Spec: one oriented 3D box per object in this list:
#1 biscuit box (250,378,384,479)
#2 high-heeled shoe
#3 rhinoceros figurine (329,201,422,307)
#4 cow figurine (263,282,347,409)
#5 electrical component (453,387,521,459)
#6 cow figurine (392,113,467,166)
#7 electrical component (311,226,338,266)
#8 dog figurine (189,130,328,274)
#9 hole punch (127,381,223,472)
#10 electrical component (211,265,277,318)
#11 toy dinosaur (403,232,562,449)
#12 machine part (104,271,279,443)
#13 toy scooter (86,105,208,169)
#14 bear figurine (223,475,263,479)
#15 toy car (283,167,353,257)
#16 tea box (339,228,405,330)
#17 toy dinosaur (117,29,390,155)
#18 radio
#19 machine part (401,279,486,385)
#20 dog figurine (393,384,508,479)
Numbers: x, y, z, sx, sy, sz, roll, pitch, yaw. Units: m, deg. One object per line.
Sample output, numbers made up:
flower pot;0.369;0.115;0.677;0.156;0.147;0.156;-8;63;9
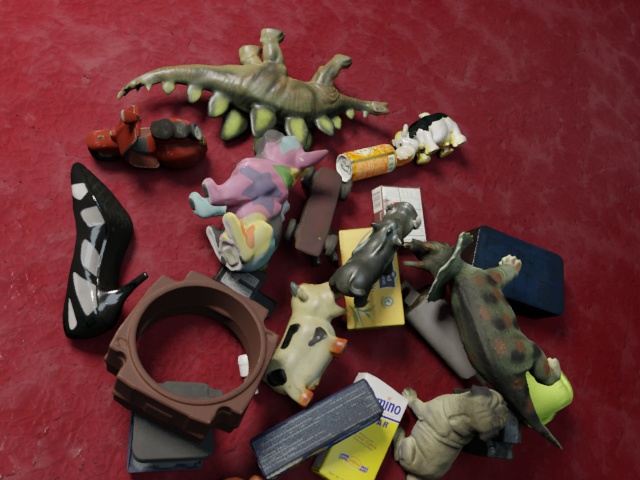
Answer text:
biscuit box;-0.002;0.287;0.817;0.203;0.059;0.063;-24;65;-14
high-heeled shoe;-0.345;0.016;0.781;0.145;0.086;0.249;-35;72;3
rhinoceros figurine;0.086;0.016;0.839;0.073;0.112;0.190;33;62;16
cow figurine;-0.022;0.153;0.856;0.127;0.085;0.195;31;76;7
electrical component;0.286;0.313;0.925;0.058;0.134;0.115;12;70;-21
cow figurine;0.200;-0.203;1.059;0.167;0.068;0.098;-19;79;-30
electrical component;-0.002;-0.003;0.944;0.063;0.021;0.094;-12;80;-26
dog figurine;-0.075;-0.068;0.835;0.219;0.108;0.191;-28;87;-28
hole punch;-0.212;0.265;0.758;0.142;0.092;0.116;6;49;-20
electrical component;-0.119;0.080;0.858;0.119;0.048;0.075;38;65;-8
toy dinosaur;0.271;0.144;0.865;0.192;0.131;0.405;1;57;-39
machine part;-0.173;0.155;0.748;0.201;0.087;0.201;28;45;-1
toy scooter;-0.253;-0.157;0.812;0.184;0.135;0.075;-3;76;-25
bear figurine;-0.070;0.418;0.751;0.196;0.132;0.120;33;93;-9
toy car;-0.003;-0.048;0.916;0.089;0.053;0.202;22;50;-9
tea box;0.087;0.067;0.922;0.098;0.068;0.169;-7;76;3
toy dinosaur;-0.092;-0.253;0.926;0.471;0.105;0.198;7;76;-19
radio;0.374;0.066;1.064;0.229;0.073;0.131;19;69;-20
machine part;0.228;0.165;0.970;0.243;0.079;0.079;47;64;-5
dog figurine;0.209;0.318;0.859;0.121;0.190;0.172;12;73;-20
